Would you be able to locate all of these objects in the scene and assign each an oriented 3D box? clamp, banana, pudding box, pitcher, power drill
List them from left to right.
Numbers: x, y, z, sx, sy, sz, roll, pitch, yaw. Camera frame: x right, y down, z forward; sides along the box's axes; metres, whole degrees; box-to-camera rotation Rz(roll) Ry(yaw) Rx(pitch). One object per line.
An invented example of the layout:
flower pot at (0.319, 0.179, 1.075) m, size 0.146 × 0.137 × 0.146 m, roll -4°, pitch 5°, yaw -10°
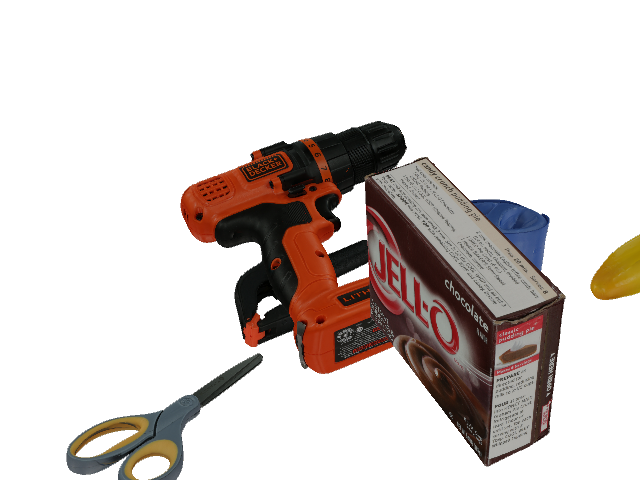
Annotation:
clamp at (-0.039, 0.032, 1.030) m, size 0.120 × 0.039 × 0.171 m, roll 20°, pitch 41°, yaw 24°
power drill at (0.012, -0.004, 0.772) m, size 0.184 × 0.057 × 0.188 m, roll -23°, pitch 48°, yaw -14°
pudding box at (0.061, 0.029, 0.480) m, size 0.039 × 0.090 × 0.114 m, roll -22°, pitch 43°, yaw -18°
pitcher at (0.222, 0.075, 1.437) m, size 0.149 × 0.243 × 0.145 m, roll 4°, pitch 21°, yaw 7°
banana at (0.279, 0.008, 0.735) m, size 0.198 × 0.037 × 0.069 m, roll -3°, pitch 35°, yaw 0°

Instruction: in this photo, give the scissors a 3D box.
scissors at (-0.101, 0.144, 0.843) m, size 0.201 × 0.016 × 0.096 m, roll -19°, pitch 35°, yaw -34°
